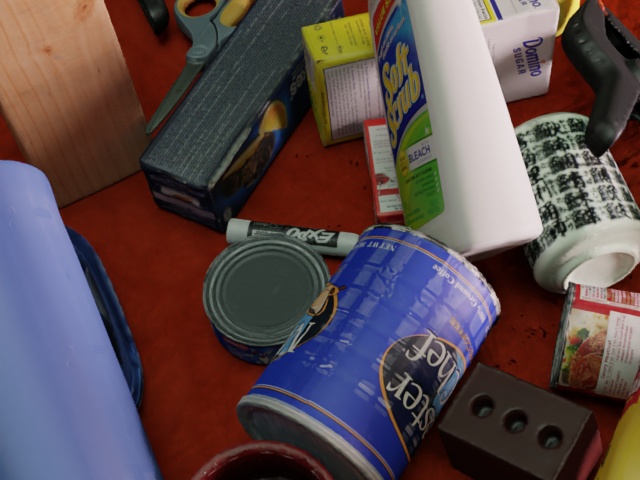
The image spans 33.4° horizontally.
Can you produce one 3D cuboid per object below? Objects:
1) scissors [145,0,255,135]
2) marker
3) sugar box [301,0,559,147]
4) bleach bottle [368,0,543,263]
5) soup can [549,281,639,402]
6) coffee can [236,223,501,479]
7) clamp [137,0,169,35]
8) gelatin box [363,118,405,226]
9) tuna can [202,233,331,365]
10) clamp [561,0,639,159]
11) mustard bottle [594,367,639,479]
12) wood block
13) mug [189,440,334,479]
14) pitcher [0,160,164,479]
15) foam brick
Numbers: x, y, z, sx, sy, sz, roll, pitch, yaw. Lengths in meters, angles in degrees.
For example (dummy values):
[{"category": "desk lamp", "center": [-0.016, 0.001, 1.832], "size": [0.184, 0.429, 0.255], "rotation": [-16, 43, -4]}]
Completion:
[{"category": "scissors", "center": [-0.104, -0.149, 0.826], "size": [0.096, 0.016, 0.201], "rotation": [19, 49, 28]}, {"category": "marker", "center": [-0.005, 0.001, 0.743], "size": [0.121, 0.020, 0.020], "rotation": [7, 59, 10]}, {"category": "sugar box", "center": [0.079, -0.130, 0.773], "size": [0.176, 0.093, 0.048], "rotation": [-15, 57, -5]}, {"category": "bleach bottle", "center": [0.069, -0.111, 0.685], "size": [0.068, 0.103, 0.251], "rotation": [-11, 82, -19]}, {"category": "soup can", "center": [0.197, 0.067, 0.650], "size": [0.102, 0.068, 0.068], "rotation": [10, 59, 11]}, {"category": "coffee can", "center": [0.031, 0.075, 0.642], "size": [0.103, 0.103, 0.140], "rotation": [27, 64, 21]}, {"category": "clamp", "center": [-0.181, -0.236, 0.899], "size": [0.120, 0.039, 0.171], "rotation": [2, 52, -3]}, {"category": "gelatin box", "center": [0.072, -0.047, 0.759], "size": [0.073, 0.030, 0.089], "rotation": [-6, 57, 0]}, {"category": "tuna can", "center": [-0.034, 0.040, 0.712], "size": [0.086, 0.034, 0.086], "rotation": [-3, 57, 4]}, {"category": "clamp", "center": [0.228, -0.098, 0.748], "size": [0.164, 0.036, 0.210], "rotation": [24, 36, -25]}, {"category": "mustard bottle", "center": [0.188, 0.092, 0.565], "size": [0.058, 0.096, 0.191], "rotation": [22, 89, 19]}, {"category": "wood block", "center": [-0.188, -0.126, 0.731], "size": [0.090, 0.206, 0.091], "rotation": [-27, 60, -11]}, {"category": "mug", "center": [-0.017, 0.169, 0.600], "size": [0.117, 0.081, 0.093], "rotation": [-10, 57, -1]}, {"category": "pitcher", "center": [-0.172, 0.084, 0.633], "size": [0.149, 0.145, 0.243], "rotation": [-23, 73, -17]}, {"category": "foam brick", "center": [0.118, 0.118, 0.628], "size": [0.078, 0.051, 0.053], "rotation": [21, 61, 32]}]
